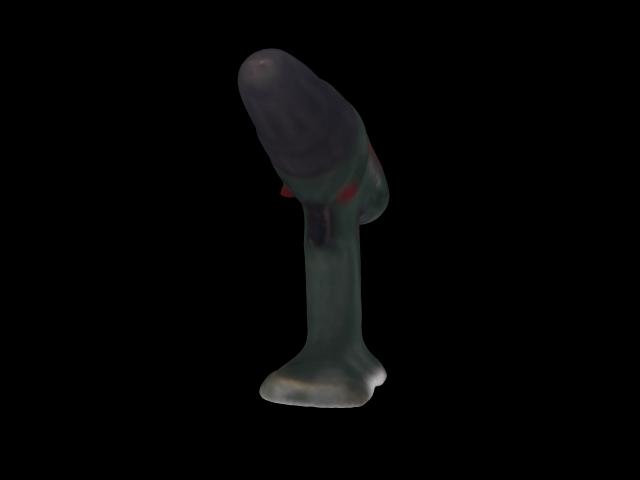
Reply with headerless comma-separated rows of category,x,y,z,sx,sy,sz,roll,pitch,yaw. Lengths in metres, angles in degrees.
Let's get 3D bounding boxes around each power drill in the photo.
power drill,0.004,0.001,0.400,0.075,0.208,0.230,0,0,16
